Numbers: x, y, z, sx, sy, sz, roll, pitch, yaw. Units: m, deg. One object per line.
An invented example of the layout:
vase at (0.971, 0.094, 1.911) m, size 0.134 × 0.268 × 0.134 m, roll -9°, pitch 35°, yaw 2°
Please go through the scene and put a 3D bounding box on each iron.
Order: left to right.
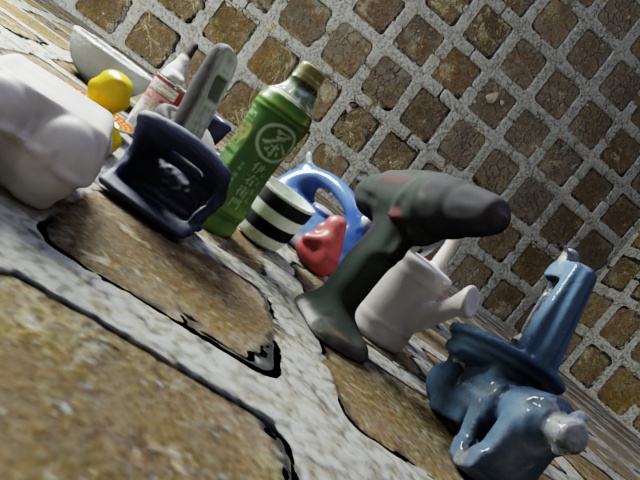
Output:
iron at (0.011, -0.040, 0.968) m, size 0.257 × 0.141 × 0.119 m, roll 41°, pitch 8°, yaw 32°

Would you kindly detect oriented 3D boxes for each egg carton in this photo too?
egg carton at (-0.209, -0.081, 0.420) m, size 0.107 × 0.069 × 0.150 m, roll 34°, pitch 7°, yaw -25°

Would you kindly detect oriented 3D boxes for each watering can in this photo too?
watering can at (0.125, 0.045, 0.732) m, size 0.172 × 0.194 × 0.101 m, roll 39°, pitch 7°, yaw 20°

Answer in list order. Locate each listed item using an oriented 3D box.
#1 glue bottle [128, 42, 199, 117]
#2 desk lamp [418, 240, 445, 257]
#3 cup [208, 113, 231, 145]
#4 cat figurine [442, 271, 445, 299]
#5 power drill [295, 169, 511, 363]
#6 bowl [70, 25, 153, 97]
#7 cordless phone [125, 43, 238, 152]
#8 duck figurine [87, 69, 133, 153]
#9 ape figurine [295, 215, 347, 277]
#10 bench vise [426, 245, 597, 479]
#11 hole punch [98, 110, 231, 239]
glue bottle at (-0.254, -0.255, 0.951) m, size 0.037 × 0.173 × 0.078 m, roll 32°, pitch 8°, yaw -35°
desk lamp at (0.160, 0.013, 1.058) m, size 0.117 × 0.213 × 0.204 m, roll 39°, pitch 7°, yaw 19°
cup at (-0.228, -0.195, 1.006) m, size 0.118 × 0.095 × 0.092 m, roll 37°, pitch 6°, yaw 1°
cat figurine at (0.129, 0.080, 0.841) m, size 0.128 × 0.117 × 0.067 m, roll 34°, pitch 7°, yaw -24°
power drill at (0.071, 0.016, 0.592) m, size 0.076 × 0.208 × 0.229 m, roll 33°, pitch 7°, yaw -26°
bowl at (-0.396, -0.316, 1.063) m, size 0.167 × 0.074 × 0.167 m, roll 36°, pitch 6°, yaw -4°
cordless phone at (-0.148, -0.154, 0.742) m, size 0.094 × 0.185 × 0.148 m, roll 37°, pitch 6°, yaw 7°
duck figurine at (-0.245, -0.150, 0.644) m, size 0.078 × 0.086 × 0.104 m, roll 33°, pitch 8°, yaw -32°
ape figurine at (0.008, 0.003, 0.863) m, size 0.078 × 0.092 × 0.076 m, roll 32°, pitch 8°, yaw -35°
bench vise at (0.204, 0.116, 0.531) m, size 0.122 × 0.219 × 0.207 m, roll 33°, pitch 7°, yaw -29°
hole punch at (-0.143, -0.066, 0.560) m, size 0.109 × 0.091 × 0.101 m, roll 36°, pitch 6°, yaw -4°
